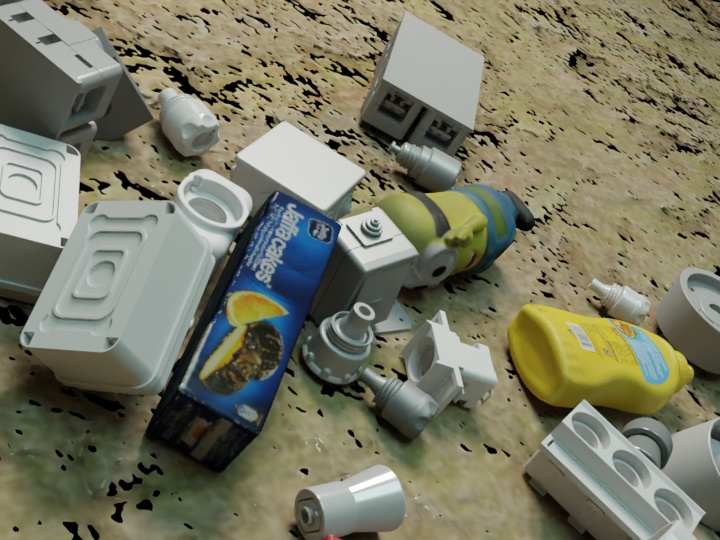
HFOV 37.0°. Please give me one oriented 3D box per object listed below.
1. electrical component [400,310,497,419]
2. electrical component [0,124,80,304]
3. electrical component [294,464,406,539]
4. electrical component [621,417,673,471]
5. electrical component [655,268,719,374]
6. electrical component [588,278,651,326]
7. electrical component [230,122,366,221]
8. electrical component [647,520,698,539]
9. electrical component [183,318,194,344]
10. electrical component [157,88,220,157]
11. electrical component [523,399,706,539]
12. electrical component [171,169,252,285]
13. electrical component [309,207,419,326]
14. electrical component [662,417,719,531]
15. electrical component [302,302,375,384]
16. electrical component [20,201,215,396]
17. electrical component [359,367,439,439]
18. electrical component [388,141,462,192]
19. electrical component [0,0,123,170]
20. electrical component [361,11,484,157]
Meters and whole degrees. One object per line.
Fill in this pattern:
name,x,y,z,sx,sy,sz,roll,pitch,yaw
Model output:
electrical component,0.072,0.078,0.851,0.064,0.042,0.081,19,37,-24
electrical component,-0.235,-0.039,0.724,0.078,0.057,0.113,16,38,-25
electrical component,-0.009,0.153,0.694,0.065,0.044,0.044,-4,49,-37
electrical component,0.232,0.153,0.891,0.045,0.045,0.055,40,34,9
electrical component,0.352,0.057,1.094,0.108,0.060,0.108,22,36,-17
electrical component,0.256,0.030,1.071,0.061,0.035,0.035,33,34,3
electrical component,-0.056,-0.072,0.915,0.100,0.048,0.099,32,36,7
electrical component,0.191,0.236,0.715,0.138,0.052,0.073,-32,74,-27
electrical component,-0.128,0.029,0.726,0.035,0.061,0.035,23,36,-17
electrical component,-0.151,-0.129,0.919,0.043,0.043,0.062,-10,53,-46
electrical component,0.190,0.168,0.820,0.121,0.063,0.079,44,35,14
electrical component,-0.121,-0.031,0.808,0.054,0.059,0.095,30,34,-6
electrical component,0.000,0.000,0.835,0.062,0.096,0.061,-18,59,-41
electrical component,0.311,0.177,0.931,0.099,0.064,0.099,24,47,-28
electrical component,-0.011,0.051,0.797,0.048,0.062,0.048,22,36,-17
electrical component,-0.148,0.017,0.673,0.057,0.078,0.113,58,42,-48
electrical component,0.026,0.095,0.799,0.061,0.035,0.035,38,34,9
electrical component,0.064,-0.104,1.070,0.078,0.040,0.040,28,34,-9
electrical component,-0.274,-0.160,0.798,0.186,0.105,0.060,39,34,8
electrical component,0.069,-0.197,1.170,0.105,0.060,0.186,28,34,-9
